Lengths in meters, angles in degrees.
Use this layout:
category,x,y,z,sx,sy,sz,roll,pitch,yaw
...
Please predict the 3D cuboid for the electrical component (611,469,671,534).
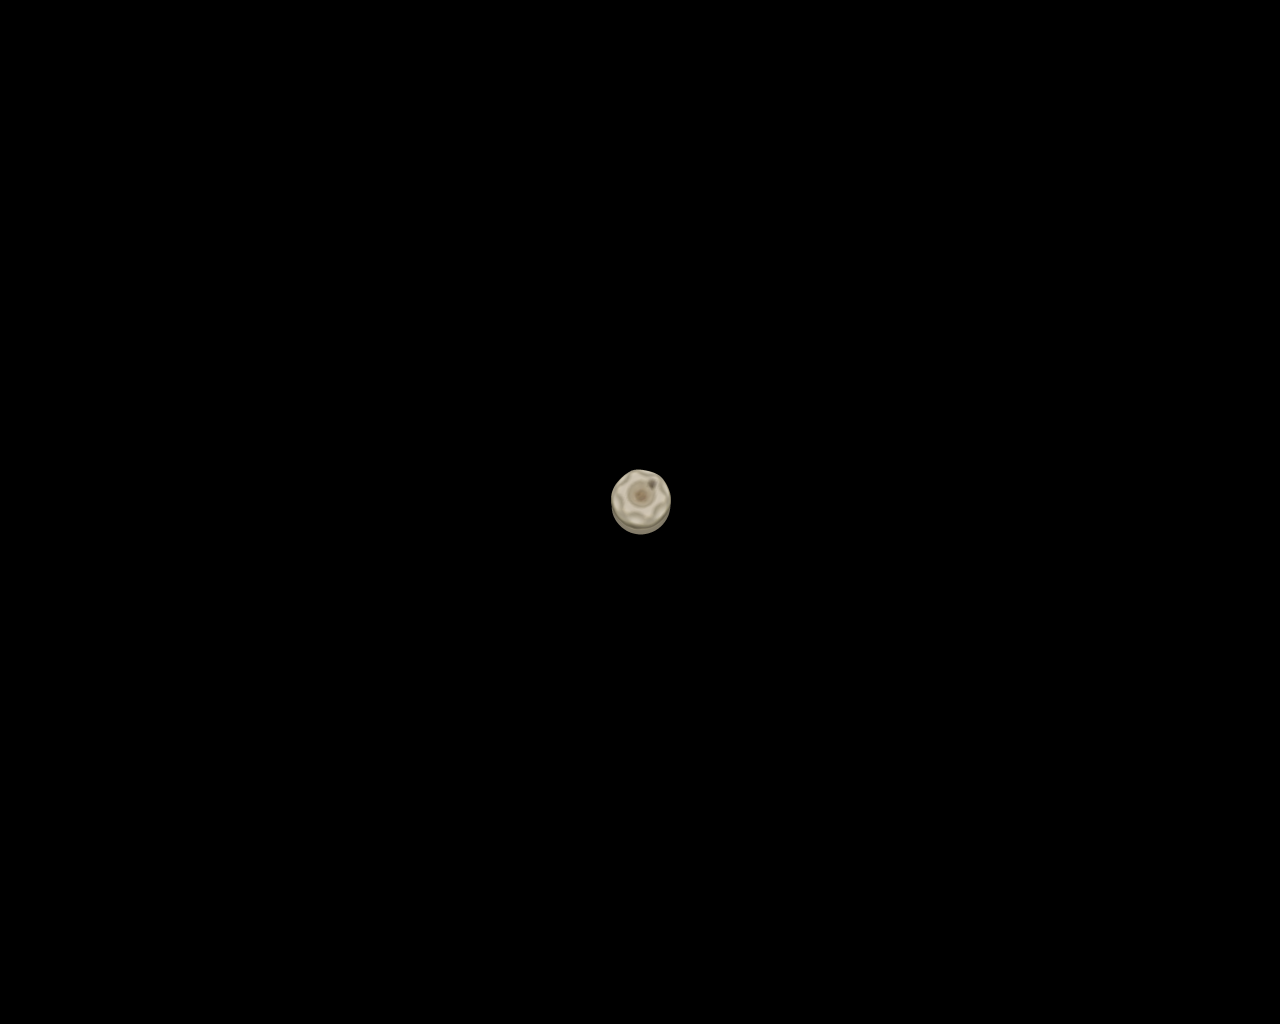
category,x,y,z,sx,sy,sz,roll,pitch,yaw
electrical component,0.001,-0.003,0.650,0.035,0.035,0.061,0,-15,0
